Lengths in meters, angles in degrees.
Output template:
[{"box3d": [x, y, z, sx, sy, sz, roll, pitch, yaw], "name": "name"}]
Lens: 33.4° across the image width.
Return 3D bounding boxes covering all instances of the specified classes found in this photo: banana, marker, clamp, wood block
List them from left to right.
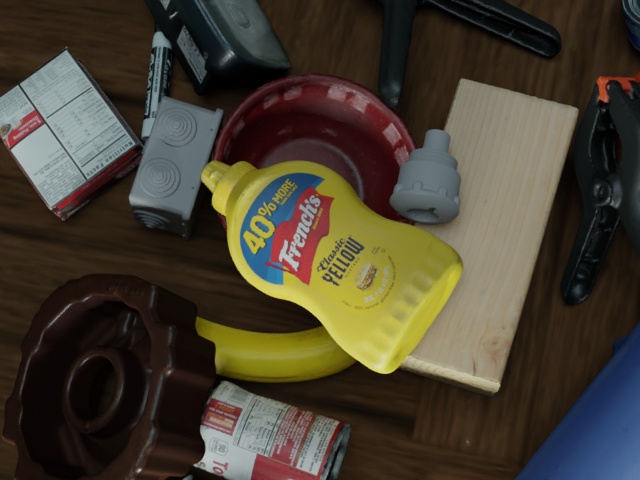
[{"box3d": [-0.132, -0.140, 0.883, 0.020, 0.020, 0.121, 2, 76, 6], "name": "marker"}, {"box3d": [-0.041, 0.076, 0.811, 0.198, 0.037, 0.069, -4, 60, 4], "name": "banana"}, {"box3d": [0.088, -0.204, 0.858, 0.164, 0.036, 0.210, -14, 63, -20], "name": "clamp"}, {"box3d": [0.116, 0.000, 0.784, 0.091, 0.090, 0.206, 16, 78, 10], "name": "wood block"}, {"box3d": [0.217, -0.028, 0.746, 0.039, 0.120, 0.171, -7, 103, -32], "name": "clamp"}]

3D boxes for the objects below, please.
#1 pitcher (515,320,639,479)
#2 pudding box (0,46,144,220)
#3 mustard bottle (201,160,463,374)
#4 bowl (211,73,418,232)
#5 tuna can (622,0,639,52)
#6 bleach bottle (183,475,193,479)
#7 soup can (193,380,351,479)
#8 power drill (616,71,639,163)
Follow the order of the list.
[{"box3d": [0.199, 0.181, 0.701, 0.145, 0.149, 0.243, 42, 85, 7], "name": "pitcher"}, {"box3d": [-0.206, -0.087, 0.868, 0.090, 0.039, 0.113, -36, 77, -4], "name": "pudding box"}, {"box3d": [-0.005, 0.001, 0.728, 0.192, 0.058, 0.096, 34, 91, 20], "name": "mustard bottle"}, {"box3d": [-0.005, -0.042, 0.814, 0.162, 0.055, 0.162, 2, 80, -10], "name": "bowl"}, {"box3d": [0.278, -0.182, 0.825, 0.086, 0.033, 0.086, -13, 52, 17], "name": "tuna can"}, {"box3d": [-0.019, 0.267, 0.745, 0.251, 0.068, 0.102, 41, 83, 16], "name": "bleach bottle"}, {"box3d": [-0.036, 0.148, 0.773, 0.102, 0.068, 0.068, 18, 78, 11], "name": "soup can"}, {"box3d": [0.277, -0.040, 0.748, 0.057, 0.185, 0.188, -2, 62, -39], "name": "power drill"}]
